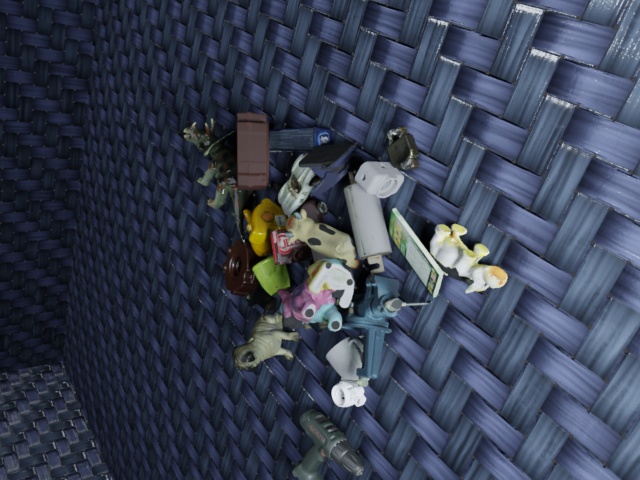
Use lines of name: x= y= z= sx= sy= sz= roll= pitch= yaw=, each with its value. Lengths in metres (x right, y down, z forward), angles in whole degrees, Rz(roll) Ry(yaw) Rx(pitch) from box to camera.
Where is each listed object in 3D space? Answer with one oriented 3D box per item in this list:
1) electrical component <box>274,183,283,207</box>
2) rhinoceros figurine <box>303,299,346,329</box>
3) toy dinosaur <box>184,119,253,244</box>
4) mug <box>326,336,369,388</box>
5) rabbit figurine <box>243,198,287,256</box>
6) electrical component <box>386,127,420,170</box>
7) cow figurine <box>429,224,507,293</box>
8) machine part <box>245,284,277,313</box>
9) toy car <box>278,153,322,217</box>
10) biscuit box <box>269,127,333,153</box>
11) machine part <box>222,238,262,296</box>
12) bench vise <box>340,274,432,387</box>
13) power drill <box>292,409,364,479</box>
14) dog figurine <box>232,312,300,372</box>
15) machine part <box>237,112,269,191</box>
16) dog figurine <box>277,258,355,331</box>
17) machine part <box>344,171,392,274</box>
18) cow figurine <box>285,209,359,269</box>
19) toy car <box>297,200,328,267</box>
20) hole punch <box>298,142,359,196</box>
electrical component: x=-0.105 y=-0.121 z=1.509 sx=0.094 sy=0.021 sz=0.063 roll=43 pitch=125 yaw=38
rhinoceros figurine: x=0.018 y=0.161 z=1.359 sx=0.190 sy=0.073 sz=0.112 roll=-38 pitch=54 yaw=47
toy dinosaur: x=-0.272 y=-0.197 z=1.638 sx=0.405 sy=0.131 sz=0.192 roll=54 pitch=132 yaw=24
mug: x=0.083 y=0.290 z=1.288 sx=0.107 sy=0.081 sz=0.109 roll=52 pitch=128 yaw=19
rabbit figurine: x=-0.165 y=-0.027 z=1.526 sx=0.162 sy=0.122 sz=0.173 roll=63 pitch=154 yaw=29
electrical component: x=0.175 y=-0.195 z=1.148 sx=0.078 sy=0.045 sz=0.102 roll=-22 pitch=77 yaw=48
cow figurine: x=0.277 y=0.050 z=1.032 sx=0.167 sy=0.068 sz=0.098 roll=52 pitch=136 yaw=38
machine part: x=-0.183 y=0.176 z=1.623 sx=0.139 sy=0.039 sz=0.084 roll=26 pitch=105 yaw=48
toy car: x=-0.056 y=-0.138 z=1.393 sx=0.073 sy=0.056 sz=0.201 roll=57 pitch=137 yaw=25
biscuit box: x=-0.053 y=-0.259 z=1.404 sx=0.203 sy=0.059 sz=0.062 roll=12 pitch=103 yaw=50
machine part: x=-0.237 y=0.082 z=1.636 sx=0.179 sy=0.056 sz=0.179 roll=-18 pitch=67 yaw=52
bench vise: x=0.117 y=0.202 z=1.184 sx=0.224 sy=0.129 sz=0.240 roll=-13 pitch=66 yaw=58
power drill: x=0.008 y=0.575 z=1.400 sx=0.232 sy=0.086 sz=0.207 roll=43 pitch=129 yaw=41
dog figurine: x=-0.180 y=0.278 z=1.509 sx=0.173 sy=0.190 sz=0.121 roll=30 pitch=116 yaw=46
machine part: x=-0.185 y=-0.239 z=1.481 sx=0.201 sy=0.087 sz=0.200 roll=-174 pitch=84 yaw=-84
dog figurine: x=-0.023 y=0.125 z=1.262 sx=0.219 sy=0.108 sz=0.191 roll=8 pitch=76 yaw=66
machine part: x=0.108 y=-0.045 z=1.219 sx=0.079 sy=0.079 sz=0.243 roll=-24 pitch=75 yaw=49
cow figurine: x=0.000 y=-0.005 z=1.270 sx=0.195 sy=0.127 sz=0.085 roll=27 pitch=91 yaw=25
toy car: x=-0.003 y=-0.004 z=1.375 sx=0.089 sy=0.053 sz=0.202 roll=-23 pitch=76 yaw=27
hole punch: x=0.029 y=-0.168 z=1.269 sx=0.116 sy=0.142 sz=0.092 roll=-1 pitch=119 yaw=37
